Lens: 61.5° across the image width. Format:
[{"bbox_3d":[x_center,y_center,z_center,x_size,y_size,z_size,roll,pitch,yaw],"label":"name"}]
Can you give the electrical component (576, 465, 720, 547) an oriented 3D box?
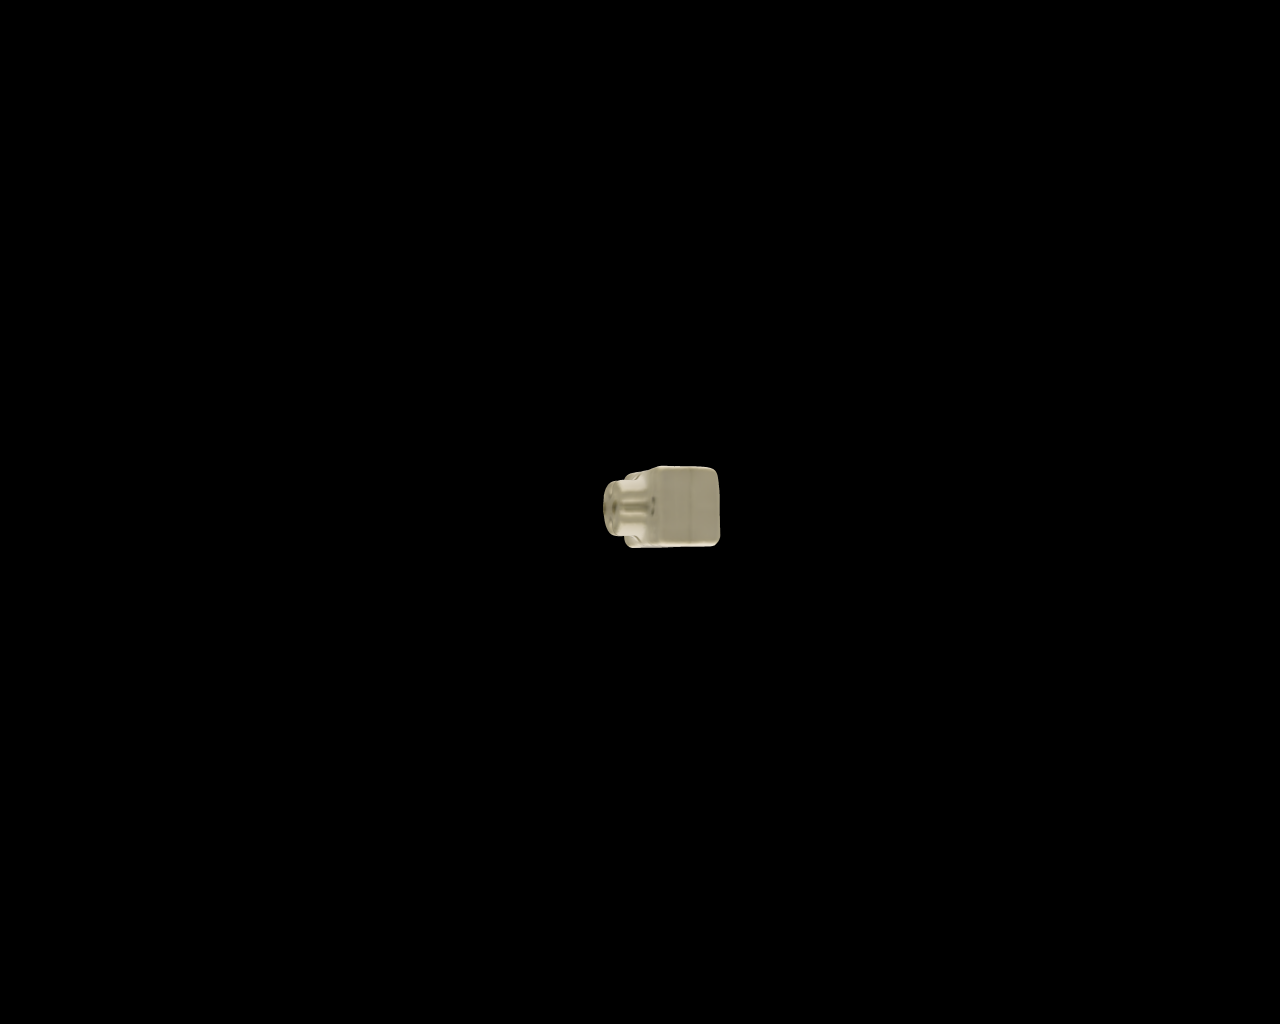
[{"bbox_3d":[0.001,-0.003,0.650,0.077,0.047,0.065,1,-2,-19],"label":"electrical component"}]
